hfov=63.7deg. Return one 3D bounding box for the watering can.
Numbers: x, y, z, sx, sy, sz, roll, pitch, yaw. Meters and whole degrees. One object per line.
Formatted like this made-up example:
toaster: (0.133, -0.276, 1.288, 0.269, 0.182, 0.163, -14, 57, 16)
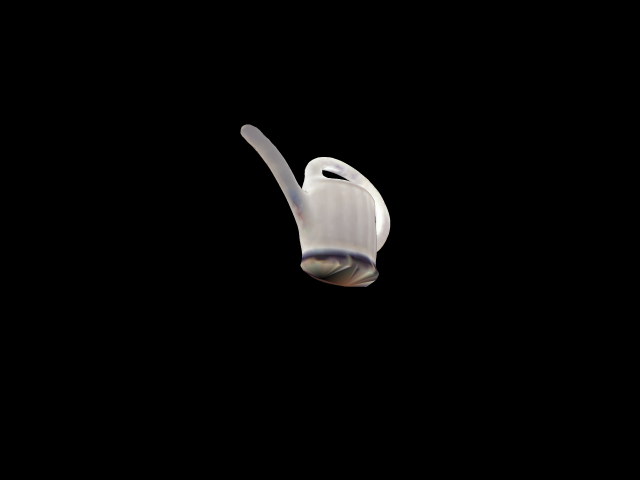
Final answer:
watering can: (0.003, -0.043, 0.850, 0.345, 0.228, 0.103, 20, -30, -40)
